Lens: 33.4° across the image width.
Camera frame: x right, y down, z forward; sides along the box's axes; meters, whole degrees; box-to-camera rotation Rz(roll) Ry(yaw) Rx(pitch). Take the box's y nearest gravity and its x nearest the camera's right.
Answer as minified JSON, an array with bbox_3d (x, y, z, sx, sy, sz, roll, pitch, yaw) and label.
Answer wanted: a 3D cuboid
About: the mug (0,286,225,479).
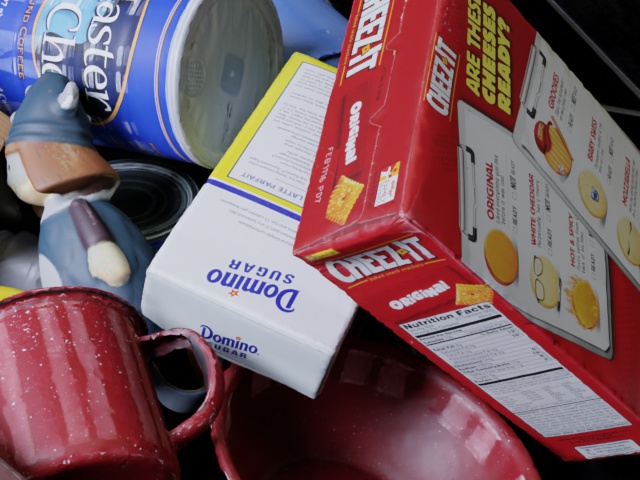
[{"bbox_3d":[-0.095,0.075,0.444,0.117,0.093,0.081,-20,50,-9],"label":"mug"}]

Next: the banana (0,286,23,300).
[{"bbox_3d":[-0.199,0.056,0.474,0.069,0.037,0.197,46,38,8],"label":"banana"}]

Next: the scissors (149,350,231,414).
[{"bbox_3d":[-0.063,0.024,0.612,0.096,0.016,0.202,10,35,-14],"label":"scissors"}]

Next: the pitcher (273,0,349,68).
[{"bbox_3d":[-0.029,-0.124,0.750,0.149,0.145,0.243,44,8,-44],"label":"pitcher"}]

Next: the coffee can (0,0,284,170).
[{"bbox_3d":[-0.105,-0.100,0.592,0.140,0.103,0.102,12,27,27],"label":"coffee can"}]

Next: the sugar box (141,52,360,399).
[{"bbox_3d":[-0.008,-0.014,0.529,0.093,0.048,0.176,25,51,5],"label":"sugar box"}]

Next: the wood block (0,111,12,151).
[{"bbox_3d":[-0.262,-0.074,0.502,0.206,0.090,0.090,40,28,-18],"label":"wood block"}]

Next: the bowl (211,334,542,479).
[{"bbox_3d":[0.020,0.114,0.490,0.162,0.055,0.162,17,31,-11],"label":"bowl"}]

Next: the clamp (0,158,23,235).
[{"bbox_3d":[-0.219,-0.079,0.653,0.210,0.036,0.164,27,32,2],"label":"clamp"}]

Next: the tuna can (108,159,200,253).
[{"bbox_3d":[-0.108,-0.010,0.601,0.086,0.034,0.086,2,36,-1],"label":"tuna can"}]

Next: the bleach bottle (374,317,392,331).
[{"bbox_3d":[0.124,-0.001,0.717,0.103,0.068,0.250,37,33,26],"label":"bleach bottle"}]

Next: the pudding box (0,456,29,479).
[{"bbox_3d":[-0.146,0.104,0.381,0.114,0.090,0.039,34,33,20],"label":"pudding box"}]

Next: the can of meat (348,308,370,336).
[{"bbox_3d":[-0.004,0.001,0.617,0.057,0.084,0.102,-16,48,-43],"label":"can of meat"}]

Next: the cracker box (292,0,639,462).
[{"bbox_3d":[0.092,-0.011,0.519,0.213,0.072,0.164,38,49,-32],"label":"cracker box"}]
